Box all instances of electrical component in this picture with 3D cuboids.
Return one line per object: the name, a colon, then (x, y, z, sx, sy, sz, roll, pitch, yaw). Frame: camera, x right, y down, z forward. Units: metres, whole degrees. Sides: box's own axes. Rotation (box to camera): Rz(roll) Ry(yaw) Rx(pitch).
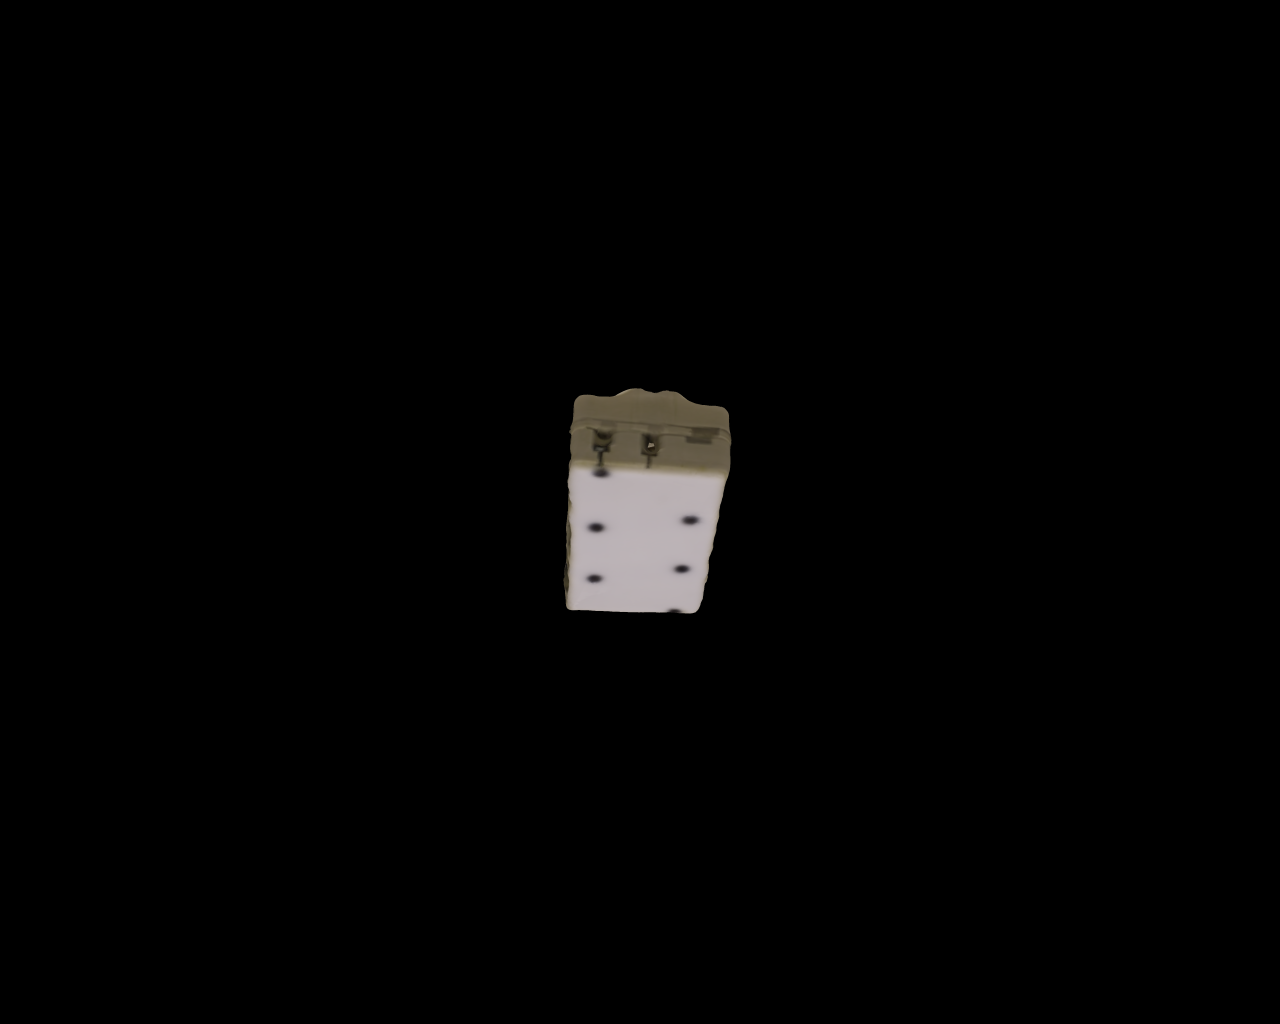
electrical component: (0.001, -0.003, 0.650, 0.089, 0.062, 0.150, 3, -37, -4)
